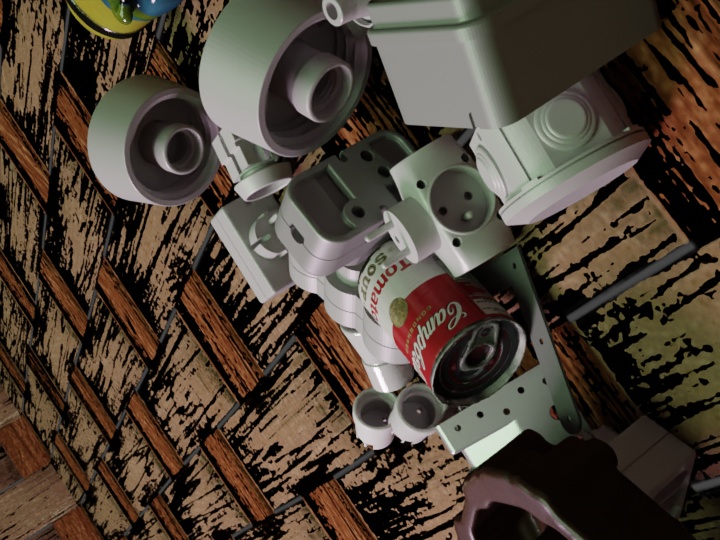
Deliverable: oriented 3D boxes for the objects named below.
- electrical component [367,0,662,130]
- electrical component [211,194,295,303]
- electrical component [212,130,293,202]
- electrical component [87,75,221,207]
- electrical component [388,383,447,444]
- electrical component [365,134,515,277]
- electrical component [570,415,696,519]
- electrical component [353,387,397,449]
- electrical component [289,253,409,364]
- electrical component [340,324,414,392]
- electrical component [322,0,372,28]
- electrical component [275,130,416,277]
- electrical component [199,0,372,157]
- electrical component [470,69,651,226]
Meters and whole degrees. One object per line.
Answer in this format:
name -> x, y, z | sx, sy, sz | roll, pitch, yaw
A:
electrical component -> 0.069, -0.114, 0.479 | 0.078, 0.113, 0.057 | 14, 133, 54
electrical component -> -0.073, -0.026, 0.879 | 0.083, 0.047, 0.076 | 58, 153, 1
electrical component -> -0.082, -0.087, 0.836 | 0.055, 0.048, 0.066 | 65, 153, 5
electrical component -> -0.162, -0.104, 0.890 | 0.060, 0.108, 0.108 | 19, 134, 43
electrical component -> 0.043, 0.113, 0.837 | 0.040, 0.040, 0.046 | 52, 157, 13
electrical component -> 0.041, -0.030, 0.649 | 0.077, 0.079, 0.044 | 58, 167, 0
electrical component -> 0.153, 0.119, 0.649 | 0.077, 0.047, 0.065 | 37, 146, 36
electrical component -> 0.014, 0.125, 0.899 | 0.040, 0.040, 0.046 | 46, 157, 24
electrical component -> 0.000, 0.000, 0.778 | 0.138, 0.052, 0.073 | 41, 148, 31
electrical component -> 0.016, 0.061, 0.827 | 0.044, 0.044, 0.065 | 18, 138, 52
electrical component -> 0.008, -0.154, 0.595 | 0.048, 0.062, 0.048 | 40, 148, 32
electrical component -> -0.005, -0.041, 0.696 | 0.053, 0.095, 0.059 | 52, 152, 13
electrical component -> -0.039, -0.121, 0.664 | 0.060, 0.108, 0.108 | 34, 144, 29
electrical component -> 0.096, -0.060, 0.526 | 0.051, 0.080, 0.080 | 61, 153, 7
